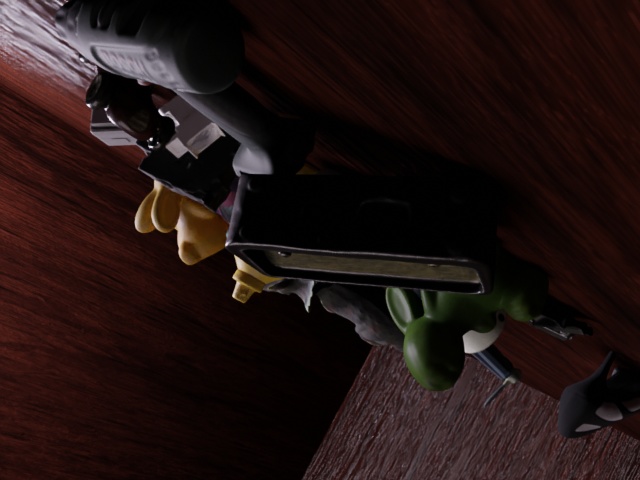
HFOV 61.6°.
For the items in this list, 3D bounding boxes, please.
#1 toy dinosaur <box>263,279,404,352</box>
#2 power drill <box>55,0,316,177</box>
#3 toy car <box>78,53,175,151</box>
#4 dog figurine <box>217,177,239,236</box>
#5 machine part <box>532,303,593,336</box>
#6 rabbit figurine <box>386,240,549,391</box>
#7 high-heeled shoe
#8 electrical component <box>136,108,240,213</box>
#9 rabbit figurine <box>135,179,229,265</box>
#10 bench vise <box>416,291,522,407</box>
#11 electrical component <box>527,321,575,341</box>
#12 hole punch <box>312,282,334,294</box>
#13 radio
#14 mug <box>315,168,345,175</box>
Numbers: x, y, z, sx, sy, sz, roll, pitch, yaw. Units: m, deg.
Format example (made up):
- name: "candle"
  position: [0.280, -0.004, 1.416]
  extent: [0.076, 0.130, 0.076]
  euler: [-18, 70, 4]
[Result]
- name: "toy dinosaur"
  position: [0.077, 0.117, 0.938]
  extent: [0.405, 0.131, 0.192]
  euler: [28, -177, 13]
- name: "power drill"
  position: [-0.112, -0.138, 0.479]
  extent: [0.232, 0.086, 0.207]
  euler: [22, 164, 47]
- name: "toy car"
  position: [-0.214, -0.171, 0.596]
  extent: [0.089, 0.053, 0.202]
  euler: [32, -162, -39]
- name: "dog figurine"
  position: [-0.143, -0.089, 0.779]
  extent: [0.219, 0.108, 0.192]
  euler: [36, -163, -20]
- name: "machine part"
  position: [0.269, 0.084, 0.684]
  extent: [0.139, 0.039, 0.084]
  euler: [28, 180, -7]
- name: "rabbit figurine"
  position: [0.139, 0.080, 0.609]
  extent: [0.121, 0.170, 0.159]
  euler: [33, 173, -26]
- name: "high-heeled shoe"
  position: [0.446, 0.261, 0.814]
  extent: [0.248, 0.145, 0.086]
  euler: [35, 173, -33]
- name: "electrical component"
  position: [-0.168, -0.115, 0.702]
  extent: [0.134, 0.115, 0.058]
  euler: [27, 172, 8]
- name: "rabbit figurine"
  position: [-0.218, -0.056, 0.869]
  extent: [0.122, 0.162, 0.173]
  euler: [0, 117, 46]
- name: "bench vise"
  position: [0.226, 0.139, 0.857]
  extent: [0.241, 0.129, 0.223]
  euler: [46, -175, 11]
- name: "electrical component"
  position: [0.335, 0.123, 0.775]
  extent: [0.063, 0.021, 0.094]
  euler: [26, 173, 21]
- name: "hole punch"
  position: [-0.002, -0.002, 0.821]
  extent: [0.115, 0.142, 0.092]
  euler: [47, 166, -22]
- name: "radio"
  position: [0.040, -0.004, 0.483]
  extent: [0.230, 0.073, 0.131]
  euler: [2, 165, 16]
- name: "mug"
  position: [0.029, -0.028, 0.629]
  extent: [0.107, 0.081, 0.109]
  euler: [55, 178, 29]
